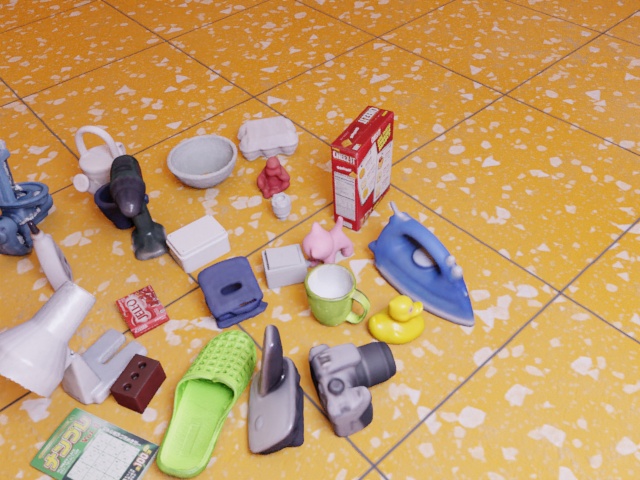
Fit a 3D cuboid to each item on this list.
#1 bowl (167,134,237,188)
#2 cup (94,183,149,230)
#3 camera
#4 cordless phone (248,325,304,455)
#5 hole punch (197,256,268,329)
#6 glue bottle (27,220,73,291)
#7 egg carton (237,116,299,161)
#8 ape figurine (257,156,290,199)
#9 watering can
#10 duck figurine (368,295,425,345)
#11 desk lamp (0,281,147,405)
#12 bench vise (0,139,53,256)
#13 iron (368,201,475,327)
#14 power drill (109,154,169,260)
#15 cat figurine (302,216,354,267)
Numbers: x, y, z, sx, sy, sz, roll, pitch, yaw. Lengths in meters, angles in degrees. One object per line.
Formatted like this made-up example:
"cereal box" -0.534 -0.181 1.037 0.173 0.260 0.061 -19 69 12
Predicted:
"bowl" -0.275 -0.176 1.371 0.167 0.075 0.167 -2 46 2
"cup" -0.426 -0.071 1.265 0.117 0.095 0.091 2 46 6
"camera" 0.060 0.222 0.938 0.137 0.101 0.143 -17 47 -12
"cordless phone" -0.075 0.230 0.881 0.094 0.185 0.147 -7 46 -2
"hole punch" -0.165 0.097 1.084 0.109 0.091 0.100 -22 48 -17
"glue bottle" -0.533 0.025 1.124 0.037 0.173 0.078 -17 47 -12
"egg carton" -0.131 -0.256 1.443 0.150 0.069 0.107 -10 46 -6
"ape figurine" -0.108 -0.152 1.323 0.077 0.092 0.076 6 46 10
"watering can" -0.491 -0.169 1.296 0.101 0.194 0.172 -8 46 -4
"duck figurine" 0.138 0.135 1.028 0.104 0.086 0.077 -7 46 -2
"desk lamp" -0.414 0.179 0.936 0.117 0.214 0.203 22 51 24
"bench vise" -0.649 -0.087 1.209 0.121 0.220 0.207 -10 46 -5
"iron" 0.205 0.038 1.080 0.119 0.142 0.257 -29 50 -22
"power drill" -0.373 -0.062 1.173 0.076 0.209 0.229 -18 47 -12
"cat figurine" 0.011 0.004 1.144 0.067 0.118 0.128 26 53 27
